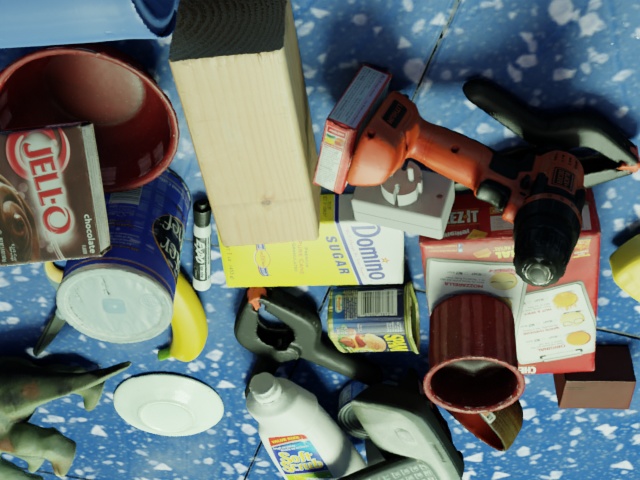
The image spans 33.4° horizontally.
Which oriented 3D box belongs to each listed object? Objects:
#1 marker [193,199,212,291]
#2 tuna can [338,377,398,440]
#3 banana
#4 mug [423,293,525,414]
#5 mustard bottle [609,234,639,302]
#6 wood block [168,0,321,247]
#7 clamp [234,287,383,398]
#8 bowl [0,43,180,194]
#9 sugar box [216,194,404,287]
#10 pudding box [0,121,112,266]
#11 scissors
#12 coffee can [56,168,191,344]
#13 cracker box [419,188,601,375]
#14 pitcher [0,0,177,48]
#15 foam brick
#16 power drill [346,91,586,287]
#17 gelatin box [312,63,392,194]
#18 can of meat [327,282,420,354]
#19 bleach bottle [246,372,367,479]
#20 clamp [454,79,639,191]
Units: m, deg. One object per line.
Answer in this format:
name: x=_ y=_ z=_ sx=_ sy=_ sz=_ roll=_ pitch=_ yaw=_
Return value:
marker: x=-0.117 y=0.005 z=1.060 sx=0.020 sy=0.020 sz=0.121 roll=5 pitch=137 yaw=-2
tuna can: x=0.063 y=0.196 z=1.241 sx=0.086 sy=0.033 sz=0.086 roll=2 pitch=137 yaw=2
banana: x=-0.156 y=0.073 z=1.122 sx=0.069 sy=0.037 sz=0.198 roll=-2 pitch=136 yaw=4
mug: x=0.149 y=0.111 z=1.009 sx=0.093 sy=0.081 sz=0.117 roll=-19 pitch=133 yaw=24
mustard bottle: x=0.369 y=-0.007 z=0.991 sx=0.096 sy=0.058 sz=0.192 roll=26 pitch=132 yaw=-22
wood block: x=-0.057 y=-0.098 z=0.897 sx=0.091 sy=0.090 sz=0.206 roll=-4 pitch=136 yaw=6
clamp: x=-0.025 y=0.113 z=1.157 sx=0.164 sy=0.036 sz=0.210 roll=-7 pitch=139 yaw=9
bowl: x=-0.197 y=-0.115 z=0.913 sx=0.162 sy=0.055 sz=0.162 roll=2 pitch=137 yaw=2
sugar box: x=-0.007 y=0.001 z=1.032 sx=0.176 sy=0.048 sz=0.093 roll=0 pitch=137 yaw=5
pudding box: x=-0.227 y=-0.039 z=0.888 sx=0.090 sy=0.039 sz=0.113 roll=-5 pitch=102 yaw=10
scissors: x=-0.282 y=0.061 z=1.133 sx=0.202 sy=0.016 sz=0.096 roll=-33 pitch=125 yaw=32
coffee can: x=-0.177 y=0.009 z=0.980 sx=0.103 sy=0.140 sz=0.103 roll=2 pitch=137 yaw=1
cracker box: x=0.186 y=0.046 z=1.049 sx=0.164 sy=0.072 sz=0.213 roll=-4 pitch=137 yaw=9
pitcher: x=-0.233 y=-0.204 z=0.767 sx=0.243 sy=0.145 sz=0.149 roll=-5 pitch=119 yaw=12
foam brick: x=0.299 y=0.150 z=1.166 sx=0.078 sy=0.051 sz=0.053 roll=1 pitch=136 yaw=2
power drill: x=0.120 y=-0.043 z=0.852 sx=0.187 sy=0.184 sz=0.057 roll=24 pitch=121 yaw=5
gelatin box: x=0.026 y=-0.095 z=0.896 sx=0.030 sy=0.089 sz=0.073 roll=23 pitch=137 yaw=8
can of meat: x=0.056 y=0.081 z=1.088 sx=0.084 sy=0.057 sz=0.102 roll=-2 pitch=161 yaw=10
bleach bottle: x=-0.027 y=0.224 z=1.224 sx=0.103 sy=0.068 sz=0.250 roll=0 pitch=145 yaw=24
clamp: x=0.192 y=-0.075 z=0.945 sx=0.171 sy=0.039 sz=0.120 roll=16 pitch=142 yaw=-3
